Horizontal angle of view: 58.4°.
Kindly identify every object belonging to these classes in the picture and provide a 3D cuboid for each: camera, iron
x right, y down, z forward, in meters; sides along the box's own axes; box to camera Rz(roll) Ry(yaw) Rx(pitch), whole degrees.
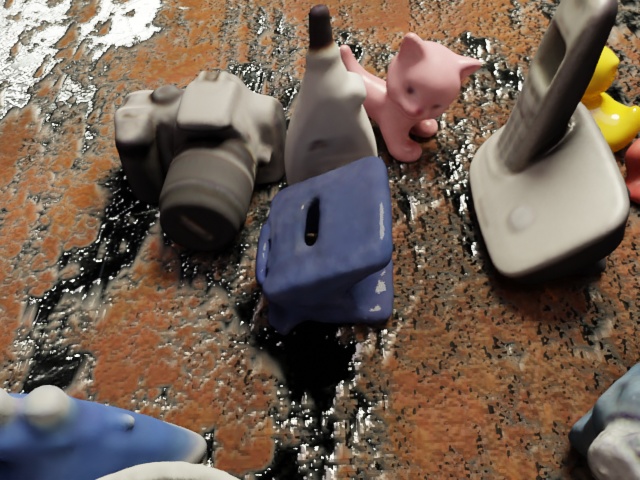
[{"bbox_3d":[-0.104,-0.066,0.471,0.143,0.101,0.137,1,50,5],"label":"camera"},{"bbox_3d":[-0.199,0.120,0.295,0.258,0.141,0.118,-16,51,-9],"label":"iron"}]

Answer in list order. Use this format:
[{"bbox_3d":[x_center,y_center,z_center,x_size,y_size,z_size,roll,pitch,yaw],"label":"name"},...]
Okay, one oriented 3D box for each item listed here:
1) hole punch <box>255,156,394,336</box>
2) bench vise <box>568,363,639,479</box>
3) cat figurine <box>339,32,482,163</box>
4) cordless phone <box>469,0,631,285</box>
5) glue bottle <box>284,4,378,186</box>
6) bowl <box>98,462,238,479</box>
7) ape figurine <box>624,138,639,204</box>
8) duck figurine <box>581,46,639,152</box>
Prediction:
[{"bbox_3d":[0.004,0.001,0.413,0.101,0.091,0.108,-1,50,3],"label":"hole punch"},{"bbox_3d":[0.223,0.044,0.277,0.121,0.220,0.208,26,56,23],"label":"bench vise"},{"bbox_3d":[0.070,-0.138,0.507,0.127,0.118,0.067,22,55,21],"label":"cat figurine"},{"bbox_3d":[0.168,-0.071,0.400,0.094,0.185,0.147,-5,50,0],"label":"cordless phone"},{"bbox_3d":[0.006,-0.098,0.442,0.078,0.173,0.037,-8,50,-3],"label":"glue bottle"},{"bbox_3d":[-0.075,0.198,0.264,0.167,0.075,0.167,-2,50,3],"label":"bowl"},{"bbox_3d":[0.288,-0.065,0.448,0.076,0.092,0.077,-14,50,-7],"label":"ape figurine"},{"bbox_3d":[0.238,-0.131,0.511,0.104,0.086,0.078,29,58,25],"label":"duck figurine"}]
